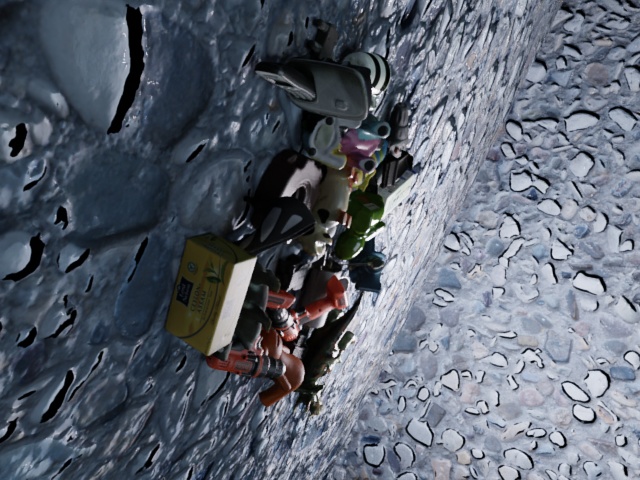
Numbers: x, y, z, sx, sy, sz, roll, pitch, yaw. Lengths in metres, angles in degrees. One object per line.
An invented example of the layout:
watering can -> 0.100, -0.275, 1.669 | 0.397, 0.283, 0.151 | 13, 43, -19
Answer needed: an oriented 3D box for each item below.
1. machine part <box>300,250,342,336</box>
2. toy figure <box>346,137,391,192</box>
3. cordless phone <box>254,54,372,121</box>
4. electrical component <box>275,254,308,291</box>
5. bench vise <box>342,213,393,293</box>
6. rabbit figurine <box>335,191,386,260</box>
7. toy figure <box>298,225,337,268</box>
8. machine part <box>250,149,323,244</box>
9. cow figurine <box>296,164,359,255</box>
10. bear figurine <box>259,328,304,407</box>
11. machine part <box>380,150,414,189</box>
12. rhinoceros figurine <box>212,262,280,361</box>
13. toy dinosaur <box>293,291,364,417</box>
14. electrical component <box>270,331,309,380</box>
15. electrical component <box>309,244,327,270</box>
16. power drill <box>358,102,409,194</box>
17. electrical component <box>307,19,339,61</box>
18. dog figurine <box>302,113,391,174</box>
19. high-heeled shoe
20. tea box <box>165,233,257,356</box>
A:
machine part -> -0.002, 0.136, 1.379 | 0.079, 0.079, 0.243 | -24, 134, -60
toy figure -> 0.094, -0.187, 1.225 | 0.180, 0.082, 0.089 | -47, 143, -28
cordless phone -> -0.005, -0.241, 0.816 | 0.184, 0.147, 0.088 | -14, 119, -67
electrical component -> -0.058, 0.073, 1.210 | 0.119, 0.048, 0.074 | -10, 125, -63
bench vise -> 0.129, 0.026, 1.483 | 0.223, 0.129, 0.240 | 87, 10, -77
rabbit figurine -> 0.086, -0.034, 1.327 | 0.159, 0.121, 0.170 | -29, 145, -53
toy figure -> -0.004, -0.004, 1.200 | 0.058, 0.064, 0.154 | -36, -158, 43
machine part -> -0.059, -0.081, 1.013 | 0.179, 0.056, 0.179 | -49, 154, -35
cow figurine -> 0.002, -0.063, 1.119 | 0.085, 0.127, 0.194 | 16, 85, -70
bear figurine -> -0.123, 0.281, 1.240 | 0.132, 0.120, 0.195 | -26, 133, 15
machine part -> 0.188, -0.179, 1.315 | 0.139, 0.039, 0.084 | -34, 132, -49
rhinoceros figurine -> -0.142, 0.133, 0.987 | 0.073, 0.112, 0.190 | -153, -96, -80
toy dinosaur -> 0.001, 0.318, 1.503 | 0.192, 0.131, 0.404 | -40, 153, -55
electrical component -> -0.085, 0.300, 1.402 | 0.134, 0.058, 0.115 | -63, 162, -2
electrical component -> -0.006, 0.024, 1.288 | 0.102, 0.045, 0.078 | 98, -2, -45
power drill -> 0.158, -0.210, 1.370 | 0.207, 0.086, 0.231 | -59, 160, -33
electrical component -> 0.009, -0.337, 0.918 | 0.094, 0.021, 0.063 | -3, 116, -67
dog figurine -> 0.051, -0.215, 1.068 | 0.219, 0.191, 0.108 | -104, -153, -67
high-heeled shoe -> -0.104, 0.036, 0.913 | 0.086, 0.145, 0.248 | -2, 114, -67
tea box -> -0.177, 0.086, 0.864 | 0.068, 0.098, 0.169 | -22, 133, -61
